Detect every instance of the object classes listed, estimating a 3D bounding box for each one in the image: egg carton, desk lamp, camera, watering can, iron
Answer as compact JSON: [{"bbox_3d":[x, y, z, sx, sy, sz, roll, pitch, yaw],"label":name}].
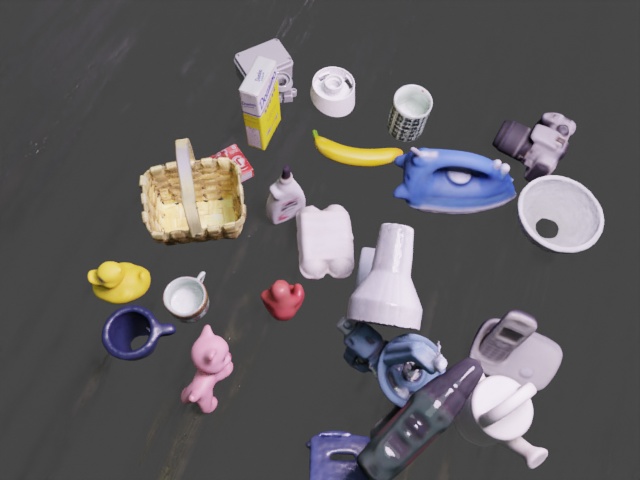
[{"bbox_3d":[0.010,0.004,1.083,0.107,0.069,0.150,-4,66,-5],"label":"egg carton"},{"bbox_3d":[0.111,0.074,0.979,0.118,0.213,0.203,9,66,1],"label":"desk lamp"},{"bbox_3d":[0.441,-0.211,1.188,0.136,0.101,0.143,29,68,9],"label":"camera"},{"bbox_3d":[0.291,0.274,0.912,0.172,0.194,0.101,36,69,12],"label":"watering can"},{"bbox_3d":[0.278,-0.130,1.119,0.258,0.141,0.118,5,66,-1],"label":"iron"}]

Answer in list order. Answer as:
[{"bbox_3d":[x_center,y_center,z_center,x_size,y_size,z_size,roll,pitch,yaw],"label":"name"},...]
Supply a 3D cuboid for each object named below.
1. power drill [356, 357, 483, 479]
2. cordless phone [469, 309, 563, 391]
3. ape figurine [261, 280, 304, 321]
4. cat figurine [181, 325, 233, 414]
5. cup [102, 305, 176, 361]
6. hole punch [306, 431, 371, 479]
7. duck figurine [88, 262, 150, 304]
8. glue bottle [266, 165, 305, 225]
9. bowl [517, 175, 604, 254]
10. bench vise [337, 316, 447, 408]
[{"bbox_3d":[0.147,0.283,0.891,0.230,0.208,0.075,-41,74,-19],"label":"power drill"},{"bbox_3d":[0.343,0.180,0.962,0.147,0.185,0.094,20,66,5],"label":"cordless phone"},{"bbox_3d":[-0.068,0.100,1.023,0.078,0.092,0.076,8,66,0],"label":"ape figurine"},{"bbox_3d":[-0.189,0.213,0.951,0.067,0.118,0.128,18,66,5],"label":"cat figurine"},{"bbox_3d":[-0.300,0.166,0.977,0.118,0.095,0.091,-6,67,-6],"label":"cup"},{"bbox_3d":[0.032,0.358,0.915,0.108,0.091,0.101,2,66,-3],"label":"hole punch"},{"bbox_3d":[-0.361,0.067,1.022,0.104,0.086,0.077,-5,66,-6],"label":"duck figurine"},{"bbox_3d":[-0.064,-0.089,1.062,0.078,0.173,0.037,-29,71,-15],"label":"glue bottle"},{"bbox_3d":[0.460,-0.039,1.127,0.167,0.075,0.167,1,66,-3],"label":"bowl"},{"bbox_3d":[0.116,0.196,0.922,0.207,0.220,0.121,18,66,5],"label":"bench vise"}]
